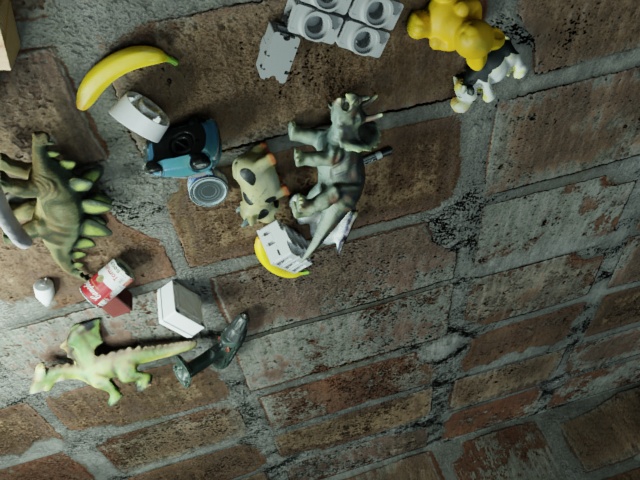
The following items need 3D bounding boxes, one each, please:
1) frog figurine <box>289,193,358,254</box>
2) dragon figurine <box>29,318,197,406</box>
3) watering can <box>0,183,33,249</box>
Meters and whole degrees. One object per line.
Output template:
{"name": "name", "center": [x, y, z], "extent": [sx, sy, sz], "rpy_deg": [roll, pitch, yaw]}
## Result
{"name": "frog figurine", "center": [0.004, -0.061, 1.221], "extent": [0.160, 0.125, 0.134], "rpy_deg": [26, 136, 6]}
{"name": "dragon figurine", "center": [-0.560, 0.303, 1.363], "extent": [0.411, 0.124, 0.238], "rpy_deg": [-29, 128, -4]}
{"name": "watering can", "center": [-0.580, -0.149, 0.822], "extent": [0.347, 0.106, 0.221], "rpy_deg": [33, 114, -1]}
